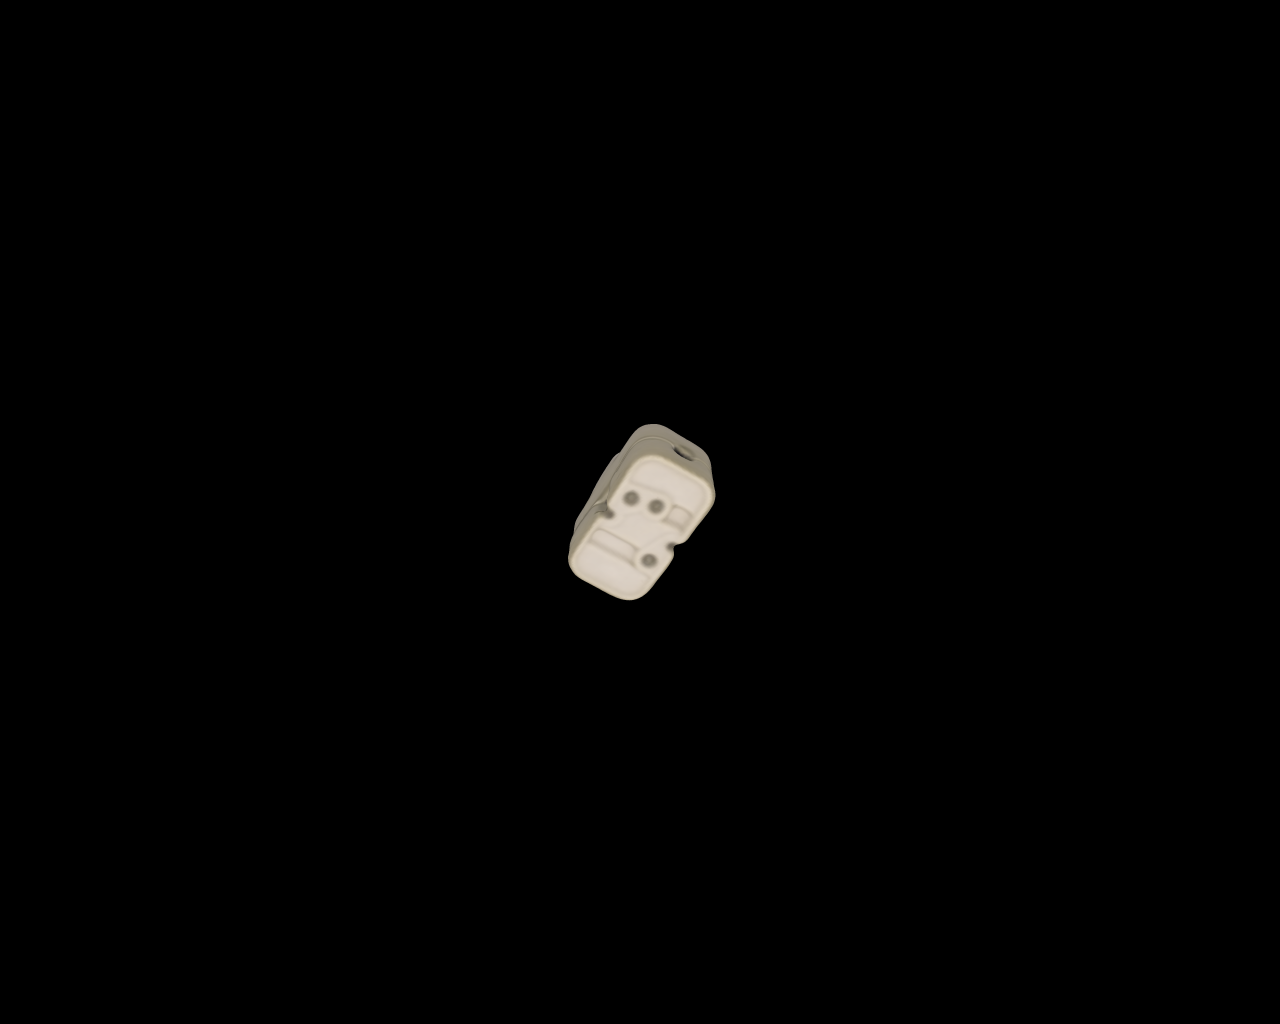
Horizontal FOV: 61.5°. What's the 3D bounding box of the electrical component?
[{"bbox_3d":[0.001,-0.003,0.650,0.054,0.095,0.059,29,24,-14],"label":"electrical component"}]
